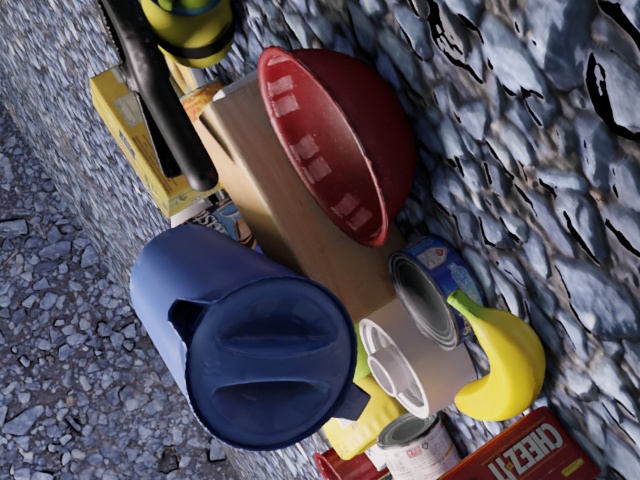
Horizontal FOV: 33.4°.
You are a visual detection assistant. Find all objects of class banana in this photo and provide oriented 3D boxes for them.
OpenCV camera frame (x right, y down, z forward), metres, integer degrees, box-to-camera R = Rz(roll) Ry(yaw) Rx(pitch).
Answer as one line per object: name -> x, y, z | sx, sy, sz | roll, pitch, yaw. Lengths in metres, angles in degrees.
banana -> 0.129, 0.093, 0.768 | 0.070, 0.037, 0.198 | 38, 160, 26

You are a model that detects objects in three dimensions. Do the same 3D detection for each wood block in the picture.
wood block -> -0.012, -0.032, 0.882 | 0.206, 0.090, 0.091 | 60, 164, -3

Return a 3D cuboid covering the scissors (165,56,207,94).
scissors -> -0.118, -0.134, 1.154 | 0.201, 0.016, 0.096 | 64, 165, -18

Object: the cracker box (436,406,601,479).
cracker box -> 0.111, 0.224, 0.840 | 0.072, 0.164, 0.214 | 51, 163, 18

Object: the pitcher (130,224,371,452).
pitcher -> -0.068, 0.069, 0.867 | 0.243, 0.144, 0.149 | -149, 43, -64

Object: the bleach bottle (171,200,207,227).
bleach bottle -> -0.147, 0.065, 1.300 | 0.102, 0.068, 0.251 | 76, -172, -55

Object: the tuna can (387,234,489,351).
tuna can -> 0.089, 0.039, 0.804 | 0.086, 0.033, 0.086 | 52, 163, 23

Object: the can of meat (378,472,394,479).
can of meat -> 0.091, 0.285, 1.128 | 0.057, 0.102, 0.084 | 63, 166, -18

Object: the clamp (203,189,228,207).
clamp -> -0.139, -0.074, 1.281 | 0.171, 0.039, 0.120 | 54, 164, 16

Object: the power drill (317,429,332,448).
power drill -> -0.024, 0.188, 1.286 | 0.184, 0.057, 0.187 | 53, -178, 13

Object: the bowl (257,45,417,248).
bowl -> 0.021, -0.076, 0.762 | 0.162, 0.055, 0.162 | 52, 163, 23

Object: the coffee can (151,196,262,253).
coffee can -> -0.085, 0.008, 1.081 | 0.103, 0.140, 0.103 | 52, 163, 23

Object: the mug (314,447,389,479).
mug -> 0.052, 0.272, 1.255 | 0.093, 0.081, 0.117 | 51, 162, 27

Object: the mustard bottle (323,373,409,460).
mustard bottle -> 0.010, 0.126, 1.113 | 0.096, 0.058, 0.192 | -45, 71, 31

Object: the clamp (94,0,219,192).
clamp -> -0.146, -0.136, 0.897 | 0.210, 0.036, 0.165 | 66, 166, -7

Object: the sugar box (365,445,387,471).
sugar box -> 0.034, 0.167, 1.186 | 0.176, 0.048, 0.093 | 55, 164, 17

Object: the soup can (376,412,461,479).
soup can -> 0.105, 0.223, 1.029 | 0.102, 0.068, 0.069 | 63, 164, -11
